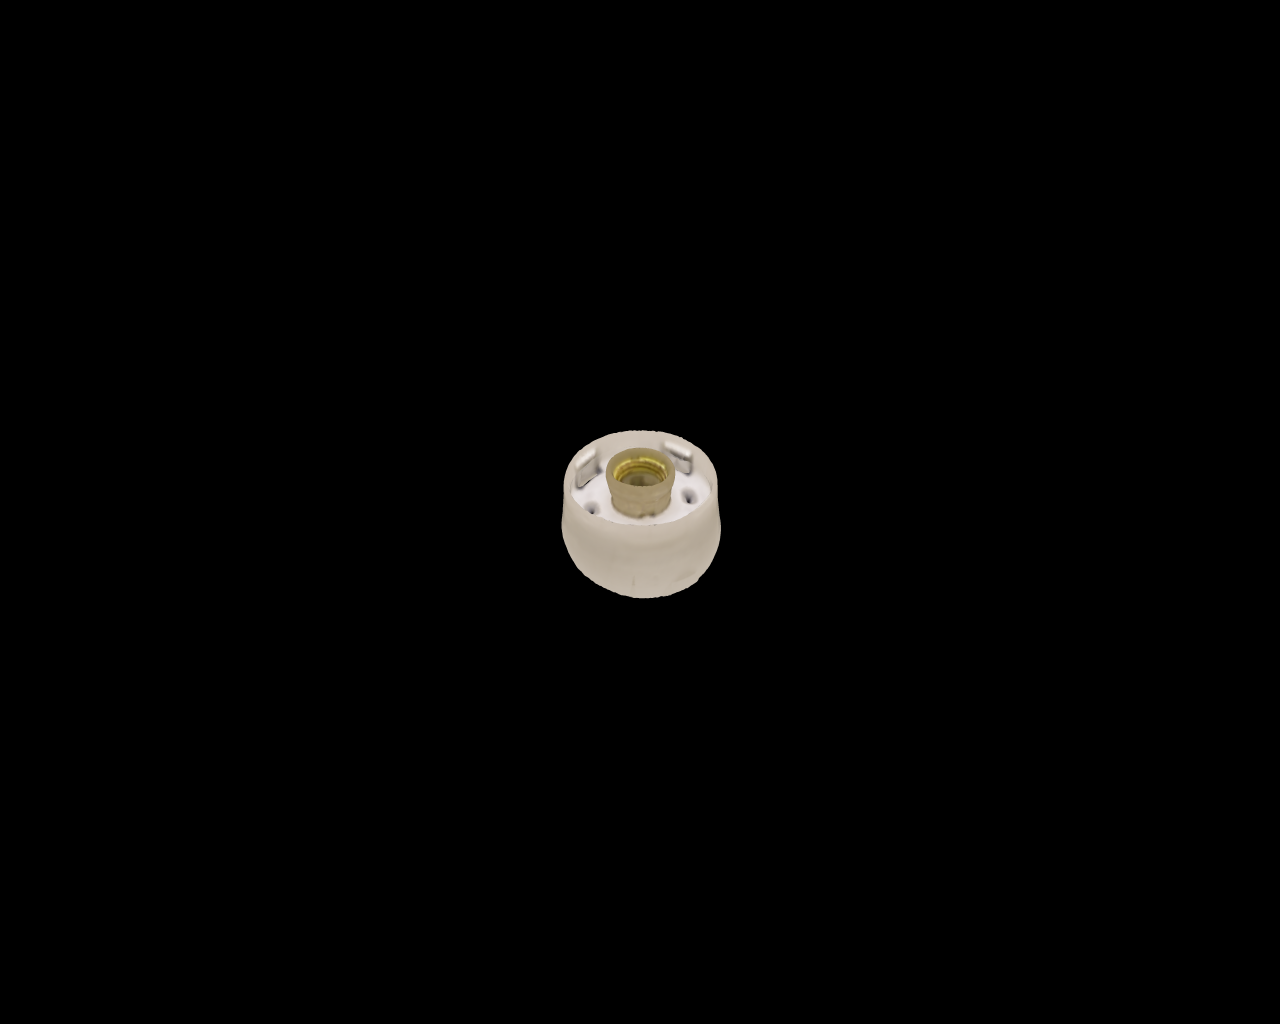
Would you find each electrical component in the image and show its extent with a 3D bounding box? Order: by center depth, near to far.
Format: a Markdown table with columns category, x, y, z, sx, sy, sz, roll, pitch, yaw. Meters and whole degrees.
| category | x | y | z | sx | sy | sz | roll | pitch | yaw |
| --- | --- | --- | --- | --- | --- | --- | --- | --- | --- |
| electrical component | 0.001 | -0.003 | 0.650 | 0.099 | 0.064 | 0.099 | 0 | 42 | 0 |
